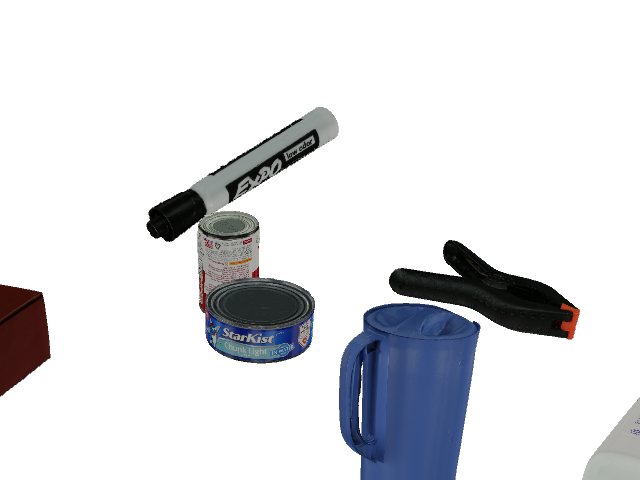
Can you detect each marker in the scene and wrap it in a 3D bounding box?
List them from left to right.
[{"bbox_3d":[-0.038,-0.034,0.538,0.120,0.020,0.020,-35,20,-32],"label":"marker"}]

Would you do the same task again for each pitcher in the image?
[{"bbox_3d":[0.099,0.202,1.233,0.149,0.243,0.145,6,13,7],"label":"pitcher"}]

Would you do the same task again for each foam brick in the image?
[{"bbox_3d":[-0.228,0.070,0.718,0.053,0.051,0.078,9,28,24],"label":"foam brick"}]

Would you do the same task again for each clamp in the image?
[{"bbox_3d":[0.162,0.044,0.999,0.172,0.039,0.120,20,32,20],"label":"clamp"}]

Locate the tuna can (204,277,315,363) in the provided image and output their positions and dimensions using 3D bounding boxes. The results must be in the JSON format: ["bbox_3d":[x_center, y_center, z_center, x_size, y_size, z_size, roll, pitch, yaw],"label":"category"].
[{"bbox_3d":[-0.048,0.062,0.836,0.086,0.034,0.086,3,23,-1],"label":"tuna can"}]

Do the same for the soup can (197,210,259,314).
[{"bbox_3d":[-0.101,0.026,1.175,0.068,0.102,0.068,1,26,-1],"label":"soup can"}]

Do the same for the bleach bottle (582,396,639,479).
[{"bbox_3d":[0.247,0.105,0.628,0.103,0.068,0.250,19,29,32],"label":"bleach bottle"}]
